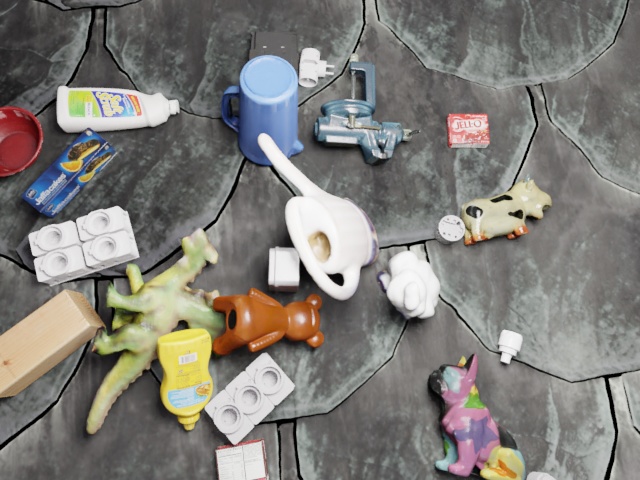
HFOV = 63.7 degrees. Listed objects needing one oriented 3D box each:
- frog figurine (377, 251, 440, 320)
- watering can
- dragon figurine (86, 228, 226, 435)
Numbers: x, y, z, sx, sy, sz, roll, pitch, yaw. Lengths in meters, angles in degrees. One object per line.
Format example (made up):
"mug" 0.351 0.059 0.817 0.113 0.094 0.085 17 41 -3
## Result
"frog figurine" 0.182 0.086 1.006 0.123 0.157 0.139 -12 77 -6
"watering can" 0.003 -0.051 1.012 0.103 0.225 0.351 -30 75 30
"dragon figurine" -0.295 0.175 1.007 0.242 0.121 0.413 9 84 -8
